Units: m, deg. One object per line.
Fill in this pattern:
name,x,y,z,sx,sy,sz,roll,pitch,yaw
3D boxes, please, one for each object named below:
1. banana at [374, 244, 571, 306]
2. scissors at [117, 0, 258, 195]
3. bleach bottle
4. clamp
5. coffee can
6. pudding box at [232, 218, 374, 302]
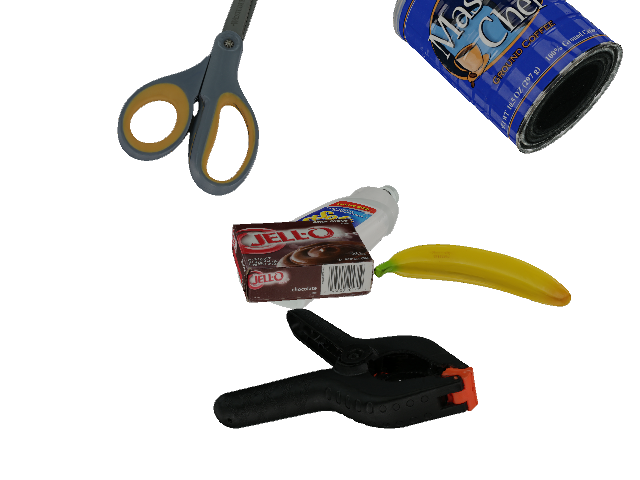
banana,0.157,0.035,1.097,0.198,0.037,0.069,7,37,10
scissors,-0.079,-0.120,0.689,0.096,0.202,0.016,3,-27,-11
bleach bottle,0.013,-0.008,1.306,0.103,0.068,0.250,20,37,29
clamp,0.015,0.095,0.706,0.172,0.039,0.120,6,40,38
coffee can,0.137,-0.149,0.796,0.140,0.103,0.102,48,23,22
pudding box,-0.018,0.016,0.945,0.113,0.039,0.090,-2,27,-13
